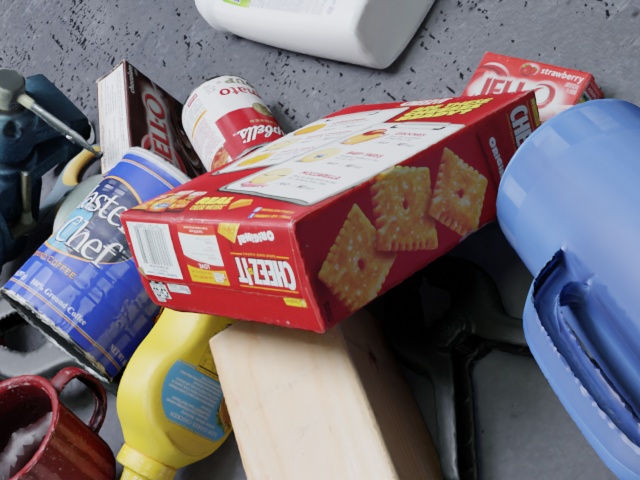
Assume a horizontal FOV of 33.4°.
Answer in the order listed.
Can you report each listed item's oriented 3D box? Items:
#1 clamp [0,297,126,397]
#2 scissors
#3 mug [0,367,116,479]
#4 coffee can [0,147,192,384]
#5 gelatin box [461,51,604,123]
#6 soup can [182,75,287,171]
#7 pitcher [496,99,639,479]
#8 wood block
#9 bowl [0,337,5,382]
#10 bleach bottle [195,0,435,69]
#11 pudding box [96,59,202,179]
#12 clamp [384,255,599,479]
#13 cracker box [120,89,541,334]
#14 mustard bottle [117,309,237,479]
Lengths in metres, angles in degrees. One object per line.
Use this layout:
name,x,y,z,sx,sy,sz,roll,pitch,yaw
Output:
clamp,-0.186,0.062,0.837,0.210,0.036,0.164,1,60,17
scissors,-0.259,-0.034,0.993,0.202,0.016,0.096,-9,60,33
mug,-0.188,0.143,0.733,0.093,0.081,0.117,8,57,38
coffee can,-0.144,0.018,0.770,0.103,0.102,0.140,23,66,43
gelatin box,0.133,-0.084,0.717,0.089,0.030,0.073,24,80,43
soup can,-0.061,-0.075,0.833,0.068,0.068,0.102,-41,47,10
pitcher,0.182,0.032,0.538,0.145,0.149,0.243,-43,44,10
wood block,0.015,0.135,0.636,0.090,0.090,0.206,-34,48,15
bowl,-0.325,0.118,0.926,0.162,0.055,0.162,-18,55,28
bleach bottle,-0.023,-0.210,0.889,0.251,0.068,0.102,23,77,45
pudding box,-0.139,-0.080,0.879,0.039,0.090,0.113,-31,50,20
clamp,0.083,0.071,0.658,0.120,0.039,0.172,-47,41,-2
cracker box,0.013,-0.023,0.653,0.213,0.072,0.164,-29,21,-37
mustard bottle,-0.086,0.092,0.733,0.058,0.096,0.191,18,76,41
